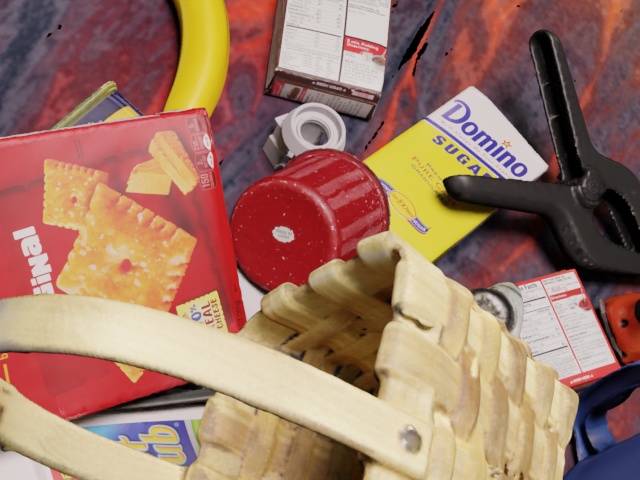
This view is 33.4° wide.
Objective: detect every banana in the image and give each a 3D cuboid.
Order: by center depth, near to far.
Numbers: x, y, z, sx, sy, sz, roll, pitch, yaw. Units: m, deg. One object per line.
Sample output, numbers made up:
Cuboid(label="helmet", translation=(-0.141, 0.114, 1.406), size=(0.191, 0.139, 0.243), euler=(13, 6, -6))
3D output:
Cuboid(label="banana", translation=(-0.102, -0.155, 0.812), size=(0.069, 0.198, 0.037), euler=(-11, -23, -5))

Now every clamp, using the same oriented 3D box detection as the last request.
Cuboid(label="clamp", translation=(0.189, -0.034, 0.818), size=(0.164, 0.210, 0.036), euler=(-49, 19, -25))

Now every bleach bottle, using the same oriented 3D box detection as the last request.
Cuboid(label="bleach bottle", translation=(-0.114, 0.153, 0.641), size=(0.250, 0.102, 0.068), euler=(-1, -27, -18))

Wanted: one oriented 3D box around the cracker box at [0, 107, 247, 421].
Cuboid(label="cracker box", translation=(-0.154, 0.018, 0.618), size=(0.213, 0.164, 0.072), euler=(-14, 9, -33))

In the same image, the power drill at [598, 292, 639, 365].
Cuboid(label="power drill", translation=(0.306, 0.029, 0.777), size=(0.184, 0.057, 0.188), euler=(-6, -24, -21))

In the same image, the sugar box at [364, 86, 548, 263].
Cuboid(label="sugar box", translation=(0.086, -0.040, 0.814), size=(0.176, 0.093, 0.048), euler=(-37, -8, -29))

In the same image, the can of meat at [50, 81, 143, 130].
Cuboid(label="can of meat", translation=(-0.146, -0.044, 0.728), size=(0.102, 0.084, 0.058), euler=(-48, -1, -30))

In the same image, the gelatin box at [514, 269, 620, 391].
Cuboid(label="gelatin box", translation=(0.173, 0.071, 0.800), size=(0.073, 0.089, 0.030), euler=(-13, -20, -23))

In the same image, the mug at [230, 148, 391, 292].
Cuboid(label="mug", translation=(-0.005, 0.001, 0.723), size=(0.093, 0.117, 0.081), euler=(-18, 6, 28))

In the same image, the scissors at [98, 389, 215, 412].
Cuboid(label="scissors", translation=(-0.043, 0.088, 0.677), size=(0.201, 0.016, 0.096), euler=(-1, 15, -2))

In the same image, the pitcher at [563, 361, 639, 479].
Cuboid(label="pitcher", translation=(0.242, 0.154, 0.661), size=(0.149, 0.145, 0.243), euler=(26, -29, 2))

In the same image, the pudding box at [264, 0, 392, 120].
Cuboid(label="pudding box", translation=(0.008, -0.160, 0.849), size=(0.090, 0.113, 0.039), euler=(12, -30, -10))

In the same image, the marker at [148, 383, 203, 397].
Cuboid(label="marker", translation=(-0.122, 0.092, 0.692), size=(0.121, 0.020, 0.020), euler=(7, -2, -16))
